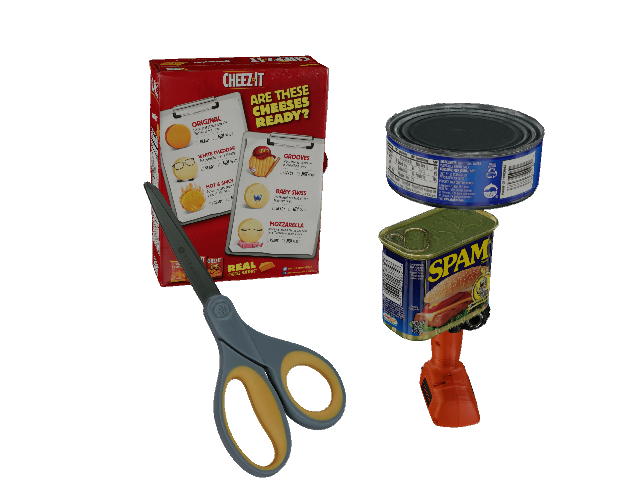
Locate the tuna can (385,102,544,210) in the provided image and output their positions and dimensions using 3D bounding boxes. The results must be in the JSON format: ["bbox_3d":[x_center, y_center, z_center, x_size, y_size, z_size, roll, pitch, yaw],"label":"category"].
[{"bbox_3d":[0.078,-0.047,0.587,0.086,0.034,0.086,0,25,0],"label":"tuna can"}]

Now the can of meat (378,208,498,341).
[{"bbox_3d":[0.098,0.026,0.889,0.101,0.084,0.058,-21,34,-33],"label":"can of meat"}]

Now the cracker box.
[{"bbox_3d":[-0.082,-0.069,1.042,0.164,0.214,0.072,-4,22,-17],"label":"cracker box"}]

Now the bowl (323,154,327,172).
[{"bbox_3d":[-0.071,-0.073,1.310,0.162,0.055,0.162,-2,34,1],"label":"bowl"}]

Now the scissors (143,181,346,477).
[{"bbox_3d":[-0.045,0.049,0.688,0.096,0.202,0.016,-11,-13,-23],"label":"scissors"}]

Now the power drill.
[{"bbox_3d":[0.143,0.102,1.139,0.057,0.188,0.184,-1,24,-2],"label":"power drill"}]
